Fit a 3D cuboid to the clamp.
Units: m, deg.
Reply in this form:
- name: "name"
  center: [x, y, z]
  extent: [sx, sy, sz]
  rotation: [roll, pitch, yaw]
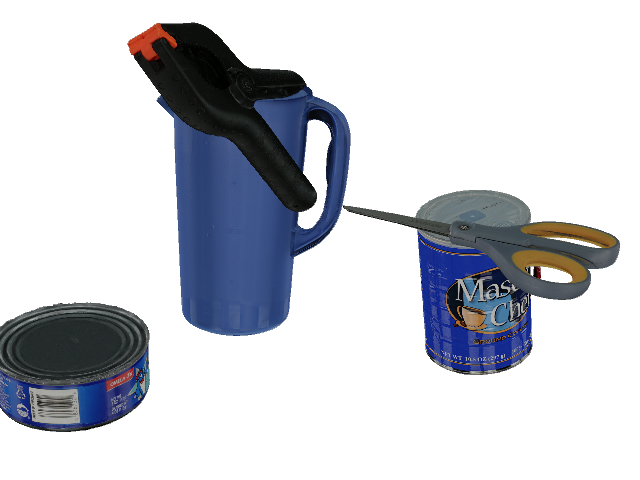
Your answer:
- name: "clamp"
  center: [-0.059, -0.089, 0.734]
  extent: [0.039, 0.120, 0.171]
  rotation: [-33, -32, 29]

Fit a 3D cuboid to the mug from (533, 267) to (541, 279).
- name: "mug"
  center: [0.187, 0.036, 1.191]
  extent: [0.117, 0.081, 0.093]
  rotation: [6, 25, 2]

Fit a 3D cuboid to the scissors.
- name: "scissors"
  center: [0.106, 0.005, 0.749]
  extent: [0.202, 0.016, 0.096]
  rotation: [5, 30, 12]

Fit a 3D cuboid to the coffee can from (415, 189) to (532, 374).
- name: "coffee can"
  center: [0.143, 0.038, 0.987]
  extent: [0.103, 0.140, 0.103]
  rotation: [-6, 28, 3]

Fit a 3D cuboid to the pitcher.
- name: "pitcher"
  center: [-0.069, -0.035, 1.035]
  extent: [0.144, 0.243, 0.149]
  rotation: [-10, 22, -33]

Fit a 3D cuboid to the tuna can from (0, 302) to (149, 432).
- name: "tuna can"
  center: [-0.137, 0.069, 0.589]
  extent: [0.086, 0.034, 0.086]
  rotation: [1, 25, -1]
